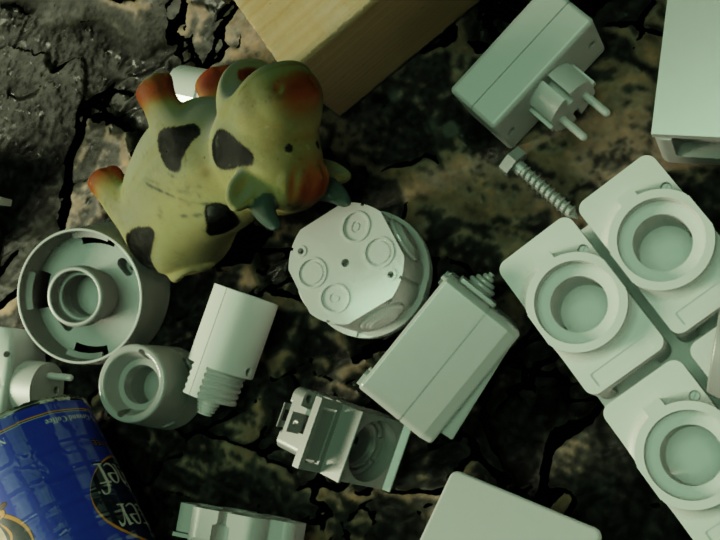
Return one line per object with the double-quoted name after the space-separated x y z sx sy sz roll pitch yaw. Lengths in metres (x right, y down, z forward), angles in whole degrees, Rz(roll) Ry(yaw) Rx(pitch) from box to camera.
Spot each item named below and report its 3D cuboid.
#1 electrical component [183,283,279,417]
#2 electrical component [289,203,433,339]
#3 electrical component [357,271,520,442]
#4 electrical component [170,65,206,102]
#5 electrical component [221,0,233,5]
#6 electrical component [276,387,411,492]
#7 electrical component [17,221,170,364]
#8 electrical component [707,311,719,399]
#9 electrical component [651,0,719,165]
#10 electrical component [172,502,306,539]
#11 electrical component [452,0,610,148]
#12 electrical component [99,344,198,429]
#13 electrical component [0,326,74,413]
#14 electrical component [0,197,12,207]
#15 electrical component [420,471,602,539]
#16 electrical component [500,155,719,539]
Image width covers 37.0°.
-0.085 0.053 0.684 0.043 0.043 0.081 18 87 23 "electrical component"
0.000 0.000 0.656 0.080 0.051 0.080 -4 79 20 "electrical component"
0.053 0.045 0.617 0.061 0.062 0.096 39 96 4 "electrical component"
-0.098 -0.116 0.722 0.065 0.044 0.044 15 86 28 "electrical component"
-0.079 -0.214 0.730 0.081 0.043 0.043 -32 71 13 "electrical component"
-0.011 0.098 0.634 0.064 0.081 0.042 18 87 46 "electrical component"
-0.179 0.016 0.729 0.099 0.064 0.099 0 91 12 "electrical component"
0.196 0.038 0.503 0.057 0.058 0.078 10 84 20 "electrical component"
0.240 -0.103 0.576 0.150 0.062 0.089 6 83 22 "electrical component"
-0.076 0.175 0.651 0.078 0.058 0.057 5 79 21 "electrical component"
0.113 -0.107 0.634 0.083 0.047 0.075 -47 67 7 "electrical component"
-0.136 0.075 0.697 0.055 0.047 0.055 -4 79 21 "electrical component"
-0.230 0.080 0.735 0.079 0.043 0.077 3 81 22 "electrical component"
-0.303 -0.044 0.787 0.081 0.042 0.063 7 86 23 "electrical component"
0.076 0.171 0.585 0.100 0.048 0.099 19 68 24 "electrical component"
0.172 0.043 0.577 0.105 0.060 0.186 -38 69 11 "electrical component"
